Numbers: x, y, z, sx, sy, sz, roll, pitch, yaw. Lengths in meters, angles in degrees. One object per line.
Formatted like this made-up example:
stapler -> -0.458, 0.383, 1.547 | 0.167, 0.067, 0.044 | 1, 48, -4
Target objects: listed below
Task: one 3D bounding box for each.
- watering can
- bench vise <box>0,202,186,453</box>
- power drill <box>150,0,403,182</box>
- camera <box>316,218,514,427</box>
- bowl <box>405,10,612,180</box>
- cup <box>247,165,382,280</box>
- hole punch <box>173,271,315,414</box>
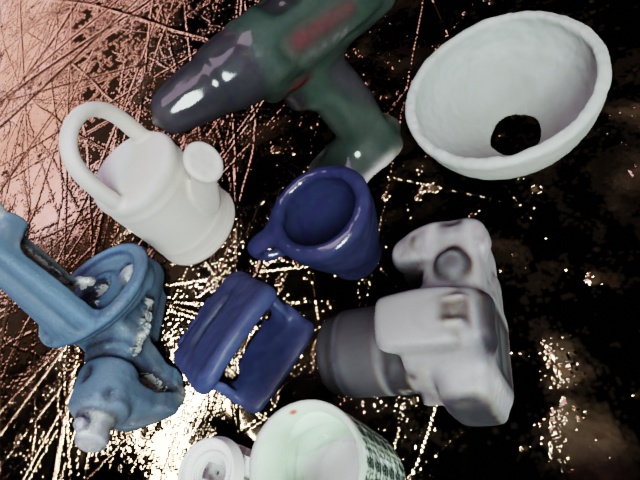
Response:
watering can -> -0.171, -0.063, 0.577 | 0.172, 0.195, 0.101 | -22, 53, 15
bench vise -> -0.202, 0.064, 0.499 | 0.121, 0.220, 0.206 | -38, 51, 3
power drill -> -0.010, -0.128, 0.519 | 0.230, 0.209, 0.075 | -46, 51, -4
camera -> 0.066, 0.061, 0.431 | 0.136, 0.101, 0.143 | -11, 57, 23
bowl -> 0.164, -0.113, 0.501 | 0.167, 0.075, 0.167 | -14, 56, 21
cup -> 0.005, 0.002, 0.505 | 0.117, 0.095, 0.091 | -27, 52, 12
hole punch -> -0.080, 0.084, 0.503 | 0.100, 0.091, 0.109 | 26, 76, 37
